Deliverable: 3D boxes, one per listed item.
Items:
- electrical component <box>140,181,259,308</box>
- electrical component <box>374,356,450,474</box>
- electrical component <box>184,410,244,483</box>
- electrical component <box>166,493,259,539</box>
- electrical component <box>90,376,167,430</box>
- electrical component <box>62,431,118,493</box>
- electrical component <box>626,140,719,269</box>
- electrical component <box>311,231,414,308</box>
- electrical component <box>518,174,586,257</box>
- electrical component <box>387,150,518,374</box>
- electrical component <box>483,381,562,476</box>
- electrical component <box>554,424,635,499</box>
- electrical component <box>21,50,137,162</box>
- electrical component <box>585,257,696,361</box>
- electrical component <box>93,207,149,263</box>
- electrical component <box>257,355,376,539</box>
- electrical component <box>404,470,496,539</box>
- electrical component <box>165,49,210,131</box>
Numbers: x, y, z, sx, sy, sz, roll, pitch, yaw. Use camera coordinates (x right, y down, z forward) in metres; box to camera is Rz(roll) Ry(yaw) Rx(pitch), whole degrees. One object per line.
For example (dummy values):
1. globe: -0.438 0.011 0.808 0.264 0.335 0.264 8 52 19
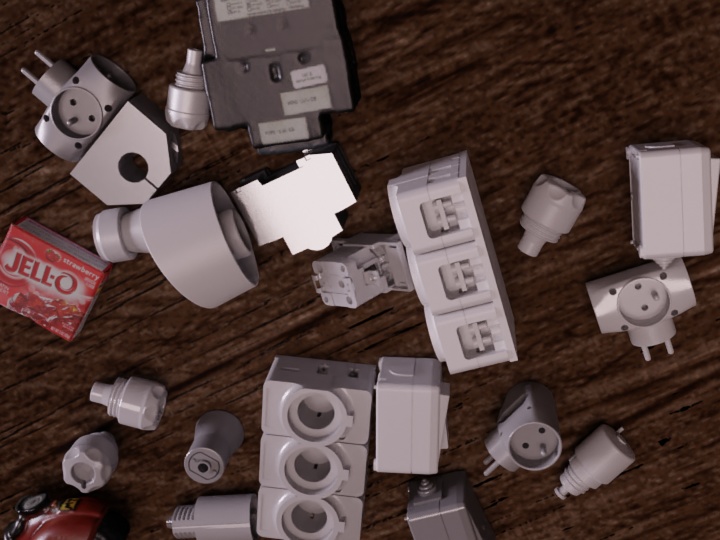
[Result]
1. electrical component: -0.123 -0.020 0.853 0.064 0.099 0.099 -22 105 6
2. electrical component: 0.044 0.128 0.905 0.061 0.061 0.096 2 109 5
3. electrical component: -0.128 0.155 0.930 0.044 0.065 0.044 2 109 5
4. electrical component: -0.134 0.225 0.966 0.081 0.043 0.043 -5 108 7
5. electrical component: -0.202 0.113 0.935 0.062 0.043 0.043 14 110 2
6. electrical component: -0.233 0.164 0.945 0.043 0.062 0.043 2 109 5
7. electrical component: 0.239 -0.048 0.819 0.061 0.061 0.096 -4 102 8
8. electrical component: 0.000 0.000 0.858 0.081 0.064 0.042 3 115 49
9. electrical component: 0.146 -0.041 0.846 0.043 0.043 0.062 26 111 -3
10. electrical component: 0.073 -0.006 0.841 0.062 0.089 0.150 -15 107 11
11. electrical component: 0.130 0.140 0.892 0.043 0.077 0.079 40 108 -8
12. electrical component: 0.197 0.166 0.914 0.040 0.040 0.078 41 108 -8
13. electrical component: -0.231 -0.139 0.850 0.079 0.044 0.077 41 108 -8
14. electrical component: 0.230 0.035 0.863 0.077 0.044 0.079 -18 105 11
15. electrical component: -0.185 -0.031 0.883 0.055 0.045 0.045 -9 108 9
16. electrical component: -0.038 0.157 0.923 0.089 0.061 0.150 6 109 4
17. electrical component: 0.079 0.220 0.933 0.061 0.061 0.096 -16 107 11
18. electrical component: -0.133 -0.142 0.844 0.035 0.035 0.061 11 108 2
